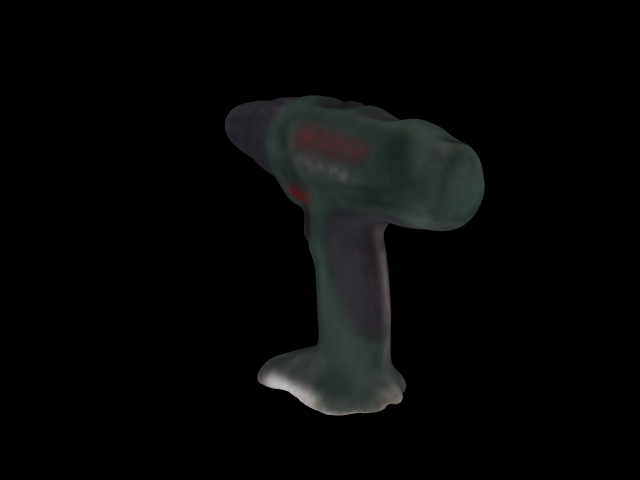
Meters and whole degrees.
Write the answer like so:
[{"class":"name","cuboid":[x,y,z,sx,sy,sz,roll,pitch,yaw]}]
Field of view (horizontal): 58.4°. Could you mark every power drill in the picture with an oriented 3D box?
[{"class":"power drill","cuboid":[0.004,0.001,0.400,0.076,0.208,0.228,-6,9,-42]}]
